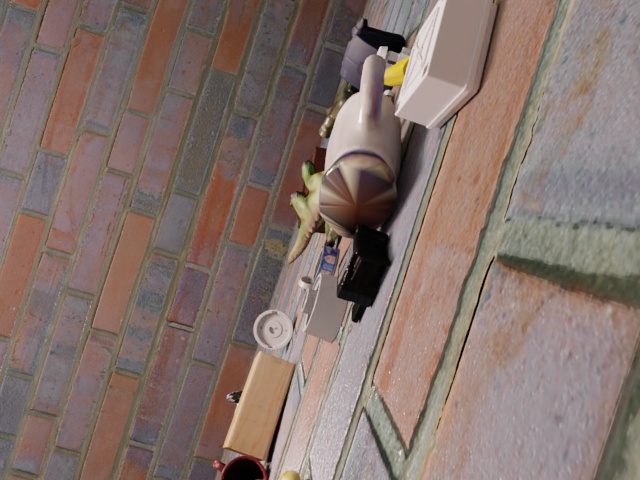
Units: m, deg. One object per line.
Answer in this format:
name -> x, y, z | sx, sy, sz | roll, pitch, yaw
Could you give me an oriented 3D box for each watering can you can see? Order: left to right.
watering can -> 0.061, -0.095, 0.761 | 0.339, 0.104, 0.230 | 93, -173, -51

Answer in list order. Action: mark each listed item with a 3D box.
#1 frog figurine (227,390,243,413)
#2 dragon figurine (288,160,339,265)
frog figurine -> -0.186, 0.485, 1.381 | 0.136, 0.123, 0.160 | -20, 85, 51
dragon figurine -> 0.004, -0.059, 1.177 | 0.247, 0.122, 0.403 | -102, 28, -63
